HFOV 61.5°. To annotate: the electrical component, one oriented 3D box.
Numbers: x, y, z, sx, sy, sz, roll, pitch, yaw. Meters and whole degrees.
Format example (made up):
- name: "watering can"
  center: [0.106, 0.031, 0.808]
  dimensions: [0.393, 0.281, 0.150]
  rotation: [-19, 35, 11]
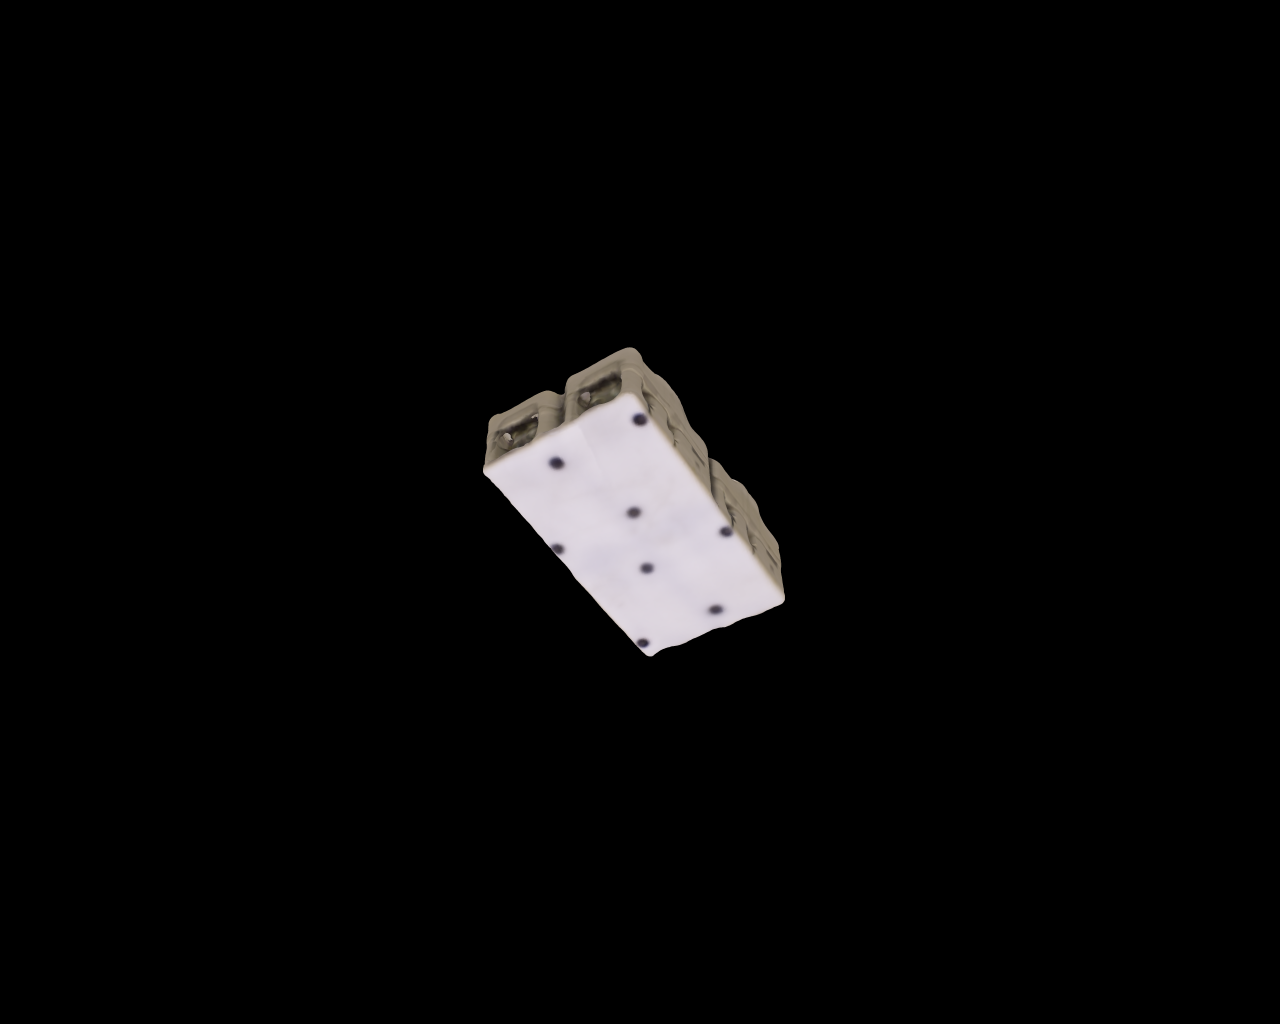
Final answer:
- name: "electrical component"
  center: [0.001, -0.003, 0.650]
  dimensions: [0.105, 0.060, 0.186]
  rotation: [-25, -54, 20]
